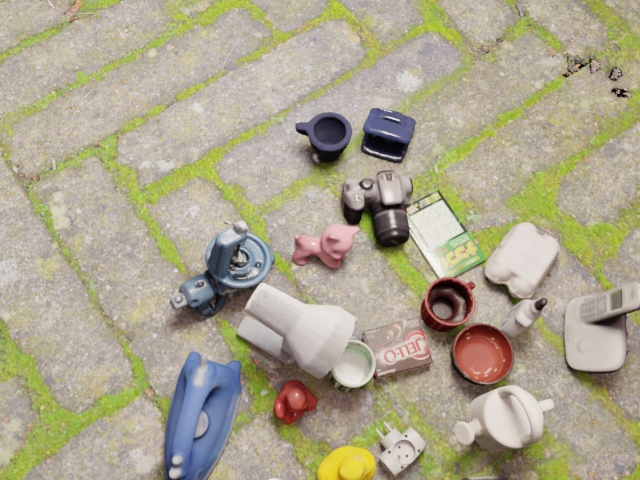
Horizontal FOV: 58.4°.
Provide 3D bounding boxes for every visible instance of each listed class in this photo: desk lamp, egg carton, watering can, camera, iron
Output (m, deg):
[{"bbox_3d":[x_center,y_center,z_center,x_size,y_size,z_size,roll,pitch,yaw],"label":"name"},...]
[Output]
[{"bbox_3d":[-0.049,0.152,0.987,0.203,0.213,0.118,26,70,9],"label":"desk lamp"},{"bbox_3d":[0.396,0.038,1.123,0.107,0.069,0.150,35,71,11],"label":"egg carton"},{"bbox_3d":[0.310,0.299,0.951,0.173,0.194,0.101,-37,74,-15],"label":"watering can"},{"bbox_3d":[0.121,-0.060,1.137,0.143,0.101,0.137,-6,69,-4],"label":"camera"},{"bbox_3d":[-0.212,0.314,0.957,0.118,0.141,0.258,11,69,3],"label":"iron"}]

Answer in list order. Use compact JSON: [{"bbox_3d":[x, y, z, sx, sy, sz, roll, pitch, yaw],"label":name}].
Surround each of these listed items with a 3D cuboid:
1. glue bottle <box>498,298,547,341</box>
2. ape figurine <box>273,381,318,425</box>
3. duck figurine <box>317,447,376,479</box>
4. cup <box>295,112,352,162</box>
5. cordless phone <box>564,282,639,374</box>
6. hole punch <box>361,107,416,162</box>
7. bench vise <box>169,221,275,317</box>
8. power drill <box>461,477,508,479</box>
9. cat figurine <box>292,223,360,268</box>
[{"bbox_3d":[0.370,0.134,1.029,0.037,0.173,0.078,38,72,13],"label":"glue bottle"},{"bbox_3d":[-0.043,0.282,1.002,0.078,0.092,0.076,3,68,0],"label":"ape figurine"},{"bbox_3d":[0.047,0.389,0.965,0.104,0.086,0.077,-16,70,-8],"label":"duck figurine"},{"bbox_3d":[0.006,-0.207,1.194,0.117,0.095,0.092,11,69,3],"label":"cup"},{"bbox_3d":[0.513,0.156,1.018,0.094,0.185,0.147,6,68,1],"label":"cordless phone"},{"bbox_3d":[0.144,-0.236,1.212,0.108,0.091,0.101,17,69,5],"label":"hole punch"},{"bbox_3d":[-0.169,0.055,1.018,0.121,0.220,0.208,33,71,11],"label":"bench vise"},{"bbox_3d":[0.284,0.413,0.897,0.229,0.208,0.075,-3,68,-3],"label":"power drill"},{"bbox_3d":[0.010,0.004,1.099,0.128,0.118,0.067,4,68,0],"label":"cat figurine"}]
